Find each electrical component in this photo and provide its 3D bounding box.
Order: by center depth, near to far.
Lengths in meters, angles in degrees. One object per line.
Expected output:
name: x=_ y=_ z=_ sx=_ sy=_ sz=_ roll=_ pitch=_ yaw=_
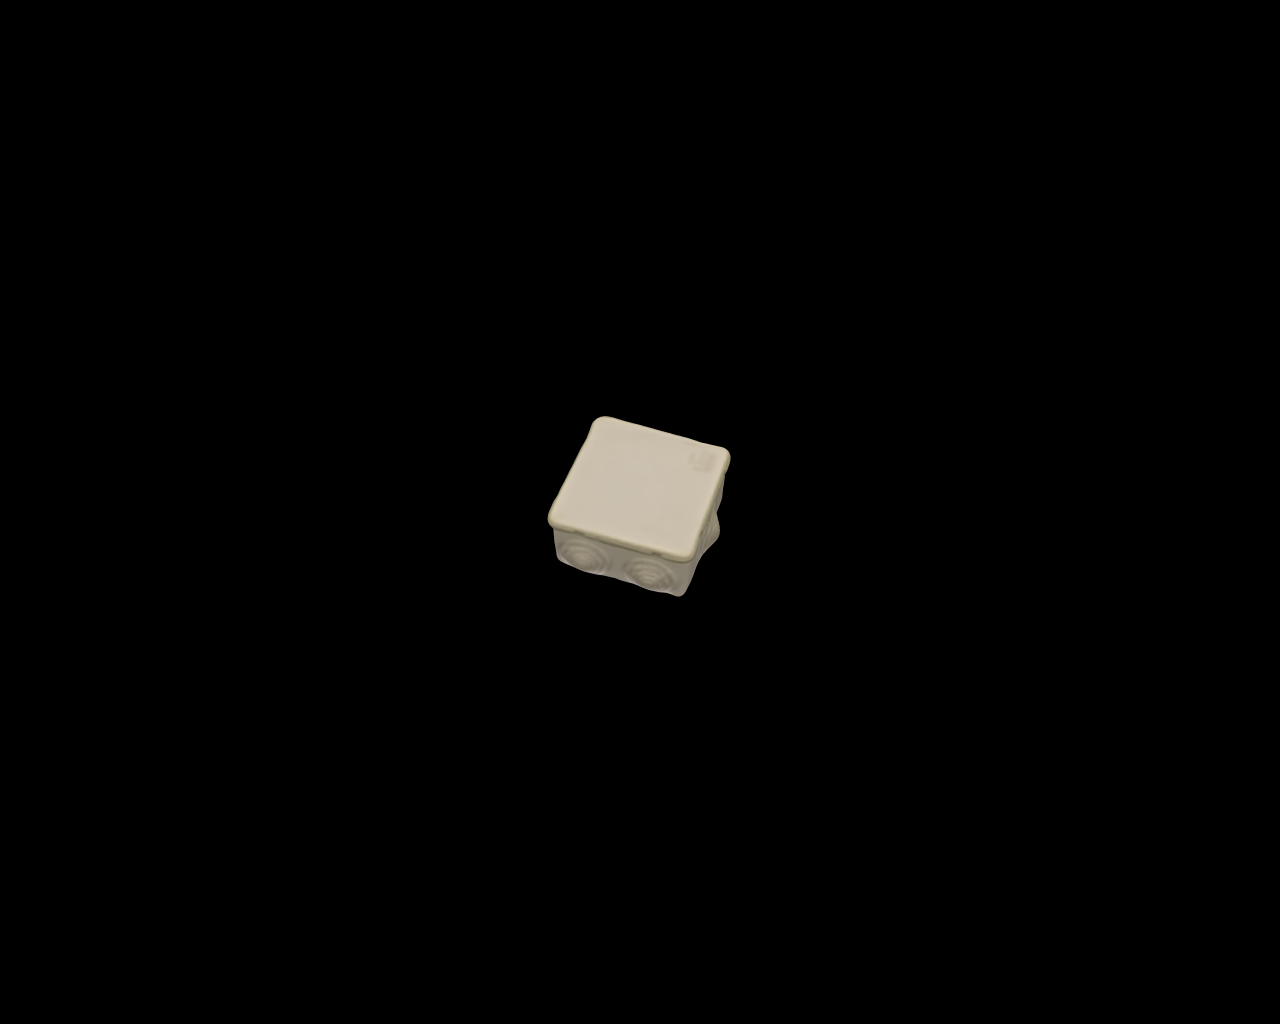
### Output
electrical component: x=0.001 y=-0.003 z=0.650 sx=0.100 sy=0.100 sz=0.048 roll=15 pitch=-35 yaw=11
